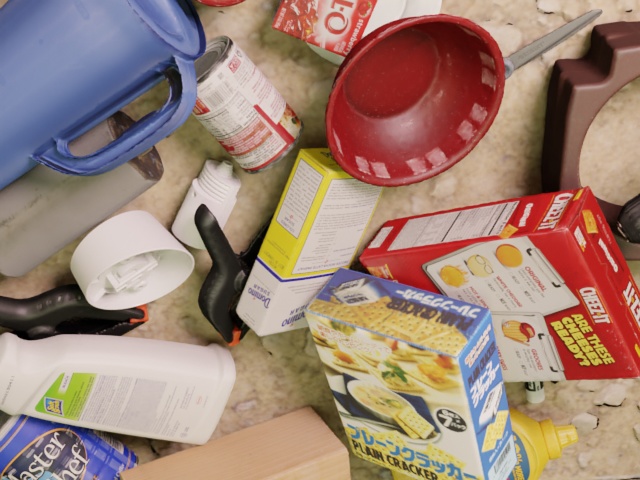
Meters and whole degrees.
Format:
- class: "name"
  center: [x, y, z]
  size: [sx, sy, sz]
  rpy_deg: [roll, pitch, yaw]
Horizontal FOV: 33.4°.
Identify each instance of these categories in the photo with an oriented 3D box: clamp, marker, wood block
- class: "clamp"
  center: [-0.271, 0.087, 1.019]
  size: [0.209, 0.036, 0.165]
  rpy_deg: [-4, 143, -17]
- class: "marker"
  center: [0.210, 0.109, 1.064]
  size: [0.020, 0.020, 0.121]
  rpy_deg: [-10, 117, 4]
- class: "wood block"
  center: [-0.080, 0.252, 1.051]
  size: [0.205, 0.091, 0.090]
  rpy_deg: [-16, 119, -21]
- class: "clamp"
  center: [-0.064, 0.022, 0.994]
  size: [0.120, 0.039, 0.171]
  rpy_deg: [-15, 136, -24]

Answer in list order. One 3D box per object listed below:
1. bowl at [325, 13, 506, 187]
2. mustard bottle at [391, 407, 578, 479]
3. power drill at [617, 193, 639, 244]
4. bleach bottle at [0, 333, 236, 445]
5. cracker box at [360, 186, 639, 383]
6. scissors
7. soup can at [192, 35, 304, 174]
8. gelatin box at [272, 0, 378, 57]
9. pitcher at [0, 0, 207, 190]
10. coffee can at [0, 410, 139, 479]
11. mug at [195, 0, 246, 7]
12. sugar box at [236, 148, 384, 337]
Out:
- class: "bowl"
  center: [0.070, -0.124, 0.884]
  size: [0.162, 0.055, 0.162]
  rpy_deg: [-14, 132, -16]
- class: "mustard bottle"
  center: [0.170, 0.223, 1.099]
  size: [0.191, 0.058, 0.096]
  rpy_deg: [-16, 101, 6]
- class: "power drill"
  center: [0.364, -0.007, 0.889]
  size: [0.185, 0.057, 0.187]
  rpy_deg: [-34, 114, 15]
- class: "bleach bottle"
  center: [-0.213, 0.128, 1.004]
  size: [0.250, 0.068, 0.103]
  rpy_deg: [14, 112, -26]
- class: "cracker box"
  center: [0.166, 0.047, 0.950]
  size: [0.214, 0.072, 0.164]
  rpy_deg: [-10, 123, 41]
- class: "scissors"
  center: [0.139, -0.156, 0.927]
  size: [0.096, 0.016, 0.202]
  rpy_deg: [39, 111, -18]
- class: "soup can"
  center: [-0.071, -0.115, 0.909]
  size: [0.068, 0.068, 0.102]
  rpy_deg: [-34, 120, 15]
- class: "gelatin box"
  center: [0.010, -0.202, 0.868]
  size: [0.073, 0.030, 0.089]
  rpy_deg: [20, 117, -11]
- class: "pitcher"
  center: [-0.217, -0.131, 0.869]
  size: [0.243, 0.149, 0.145]
  rpy_deg: [-33, 124, 19]
- class: "coffee can"
  center: [-0.268, 0.215, 1.066]
  size: [0.103, 0.103, 0.140]
  rpy_deg: [-41, 111, 18]
- class: "mug"
  center: [-0.089, -0.237, 0.844]
  size: [0.117, 0.081, 0.093]
  rpy_deg: [17, 116, -9]
- class: "sugar box"
  center: [-0.007, 0.001, 0.967]
  size: [0.093, 0.048, 0.176]
  rpy_deg: [-6, 131, -47]
